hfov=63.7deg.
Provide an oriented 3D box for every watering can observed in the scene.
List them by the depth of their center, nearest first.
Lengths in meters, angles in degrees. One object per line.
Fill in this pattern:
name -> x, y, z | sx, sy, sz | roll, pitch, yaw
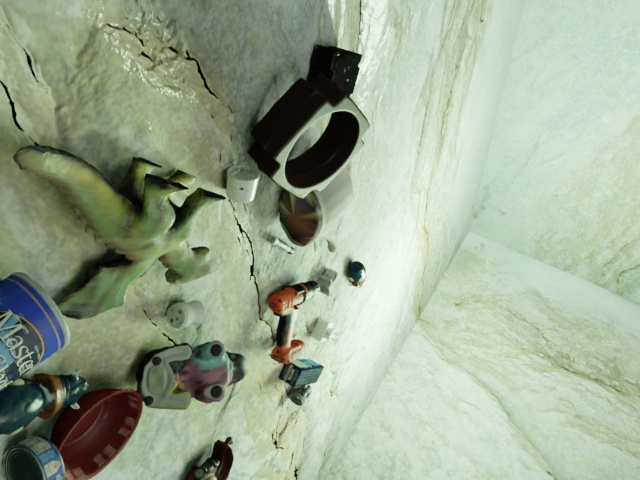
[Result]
watering can -> 0.004, -0.059, 1.170 | 0.105, 0.339, 0.228 | 25, 42, 23

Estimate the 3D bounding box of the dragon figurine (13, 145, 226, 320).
dragon figurine -> -0.258, 0.010, 0.679 | 0.123, 0.241, 0.409 | 34, 11, 22
